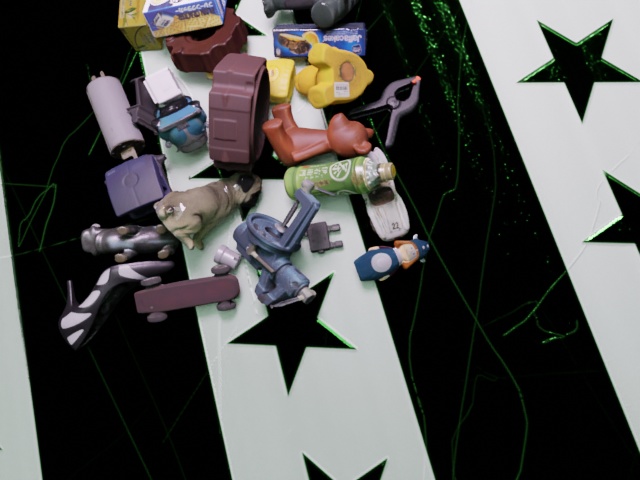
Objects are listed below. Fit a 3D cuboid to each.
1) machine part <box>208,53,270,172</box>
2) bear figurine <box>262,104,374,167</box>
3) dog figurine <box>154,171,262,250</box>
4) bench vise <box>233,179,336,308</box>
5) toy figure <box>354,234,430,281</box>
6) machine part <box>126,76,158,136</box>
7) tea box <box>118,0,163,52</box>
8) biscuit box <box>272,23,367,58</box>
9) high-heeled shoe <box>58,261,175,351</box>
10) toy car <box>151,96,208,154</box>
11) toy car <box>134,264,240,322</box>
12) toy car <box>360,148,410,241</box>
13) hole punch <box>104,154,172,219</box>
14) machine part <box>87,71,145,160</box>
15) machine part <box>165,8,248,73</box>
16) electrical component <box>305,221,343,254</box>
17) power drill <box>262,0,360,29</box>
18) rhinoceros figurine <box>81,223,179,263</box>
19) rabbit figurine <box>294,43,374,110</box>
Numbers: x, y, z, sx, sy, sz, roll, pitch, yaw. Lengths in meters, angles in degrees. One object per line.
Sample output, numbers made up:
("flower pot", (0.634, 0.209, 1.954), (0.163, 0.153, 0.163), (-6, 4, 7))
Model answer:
("machine part", (-0.154, -0.251, 1.058), (0.087, 0.201, 0.200), (7, 122, 0))
("bear figurine", (0.003, -0.214, 1.077), (0.196, 0.131, 0.120), (-10, 35, 21))
("dog figurine", (-0.214, -0.084, 1.060), (0.190, 0.172, 0.121), (-39, 87, 3))
("bench vise", (-0.064, 0.002, 1.022), (0.224, 0.129, 0.240), (48, 116, 36))
("toy figure", (0.145, 0.037, 1.053), (0.154, 0.058, 0.064), (-20, 114, -1))
("machine part", (-0.384, -0.299, 1.178), (0.039, 0.084, 0.139), (-28, 60, 30))
("tea box", (-0.402, -0.528, 1.217), (0.068, 0.098, 0.169), (-4, 78, 5))
("biscuit box", (0.001, -0.433, 1.165), (0.203, 0.063, 0.059), (1, 121, 6))
("high-heeled shoe", (-0.403, 0.128, 1.074), (0.249, 0.086, 0.145), (-13, 85, 2))
("toy car", (-0.287, -0.234, 1.129), (0.109, 0.162, 0.102), (-28, 118, -9))
("toy car", (-0.260, 0.105, 1.061), (0.202, 0.053, 0.089), (-10, 100, -5))
("toy car", (0.120, -0.095, 1.085), (0.073, 0.056, 0.201), (-19, 76, 1))
("hole punch", (-0.374, -0.109, 1.101), (0.142, 0.092, 0.115), (-23, 95, 3))
("machine part", (-0.444, -0.265, 1.168), (0.079, 0.079, 0.243), (-26, 75, -1))
("machine part", (-0.247, -0.438, 1.173), (0.179, 0.056, 0.179), (-7, 55, 10))
("electrical component", (-0.002, -0.003, 1.092), (0.094, 0.021, 0.063), (-9, 76, 3))
("power drill", (-0.012, -0.538, 1.179), (0.207, 0.085, 0.232), (12, 49, 10))
("rhinoceros figurine", (-0.383, -0.003, 1.086), (0.190, 0.112, 0.073), (-3, 105, -8))
("rabbit figurine", (0.019, -0.340, 1.113), (0.162, 0.173, 0.121), (-21, 107, -31))
